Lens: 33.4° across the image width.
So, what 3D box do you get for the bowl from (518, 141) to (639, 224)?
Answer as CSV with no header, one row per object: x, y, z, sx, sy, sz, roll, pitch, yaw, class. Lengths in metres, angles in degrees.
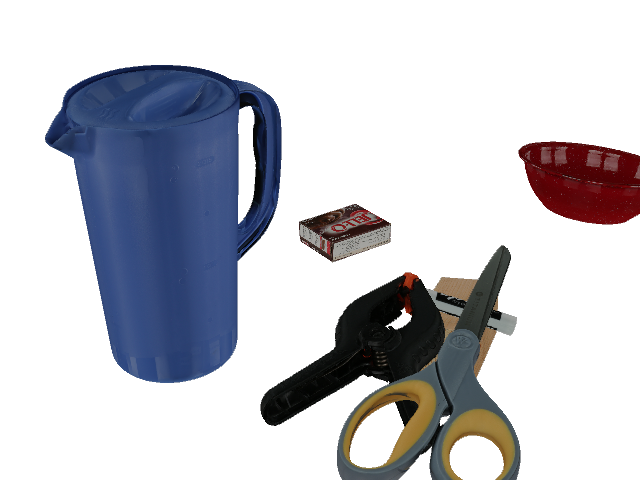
0.286,-0.058,1.129,0.162,0.055,0.162,6,20,-2,bowl

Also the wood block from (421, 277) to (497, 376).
0.197,0.131,1.555,0.091,0.090,0.205,4,19,18,wood block

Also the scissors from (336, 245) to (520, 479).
0.087,0.069,0.559,0.096,0.016,0.201,24,44,30,scissors

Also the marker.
0.127,0.063,1.019,0.121,0.020,0.020,18,1,4,marker

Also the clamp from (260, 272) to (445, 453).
0.049,0.084,0.748,0.120,0.039,0.171,18,43,24,clamp

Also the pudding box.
0.037,-0.013,1.624,0.113,0.039,0.090,-20,31,-29,pudding box

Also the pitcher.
-0.116,-0.013,0.863,0.149,0.243,0.145,6,31,12,pitcher
